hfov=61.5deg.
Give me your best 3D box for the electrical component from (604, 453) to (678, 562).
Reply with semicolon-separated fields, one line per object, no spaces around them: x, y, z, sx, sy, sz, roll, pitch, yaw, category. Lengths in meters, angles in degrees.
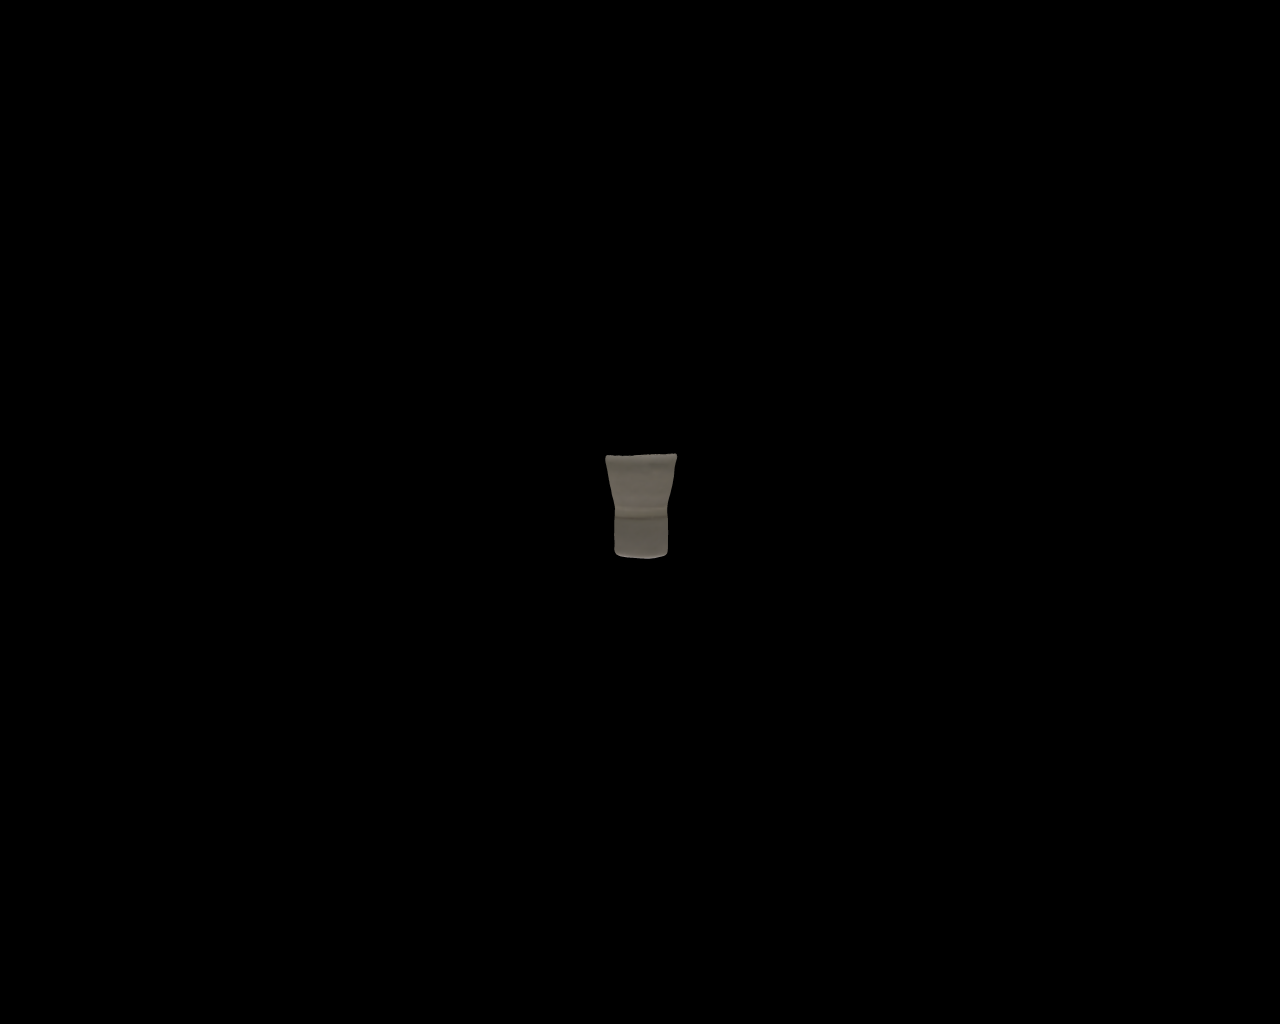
0.001;-0.003;0.650;0.044;0.065;0.044;0;5;0;electrical component
